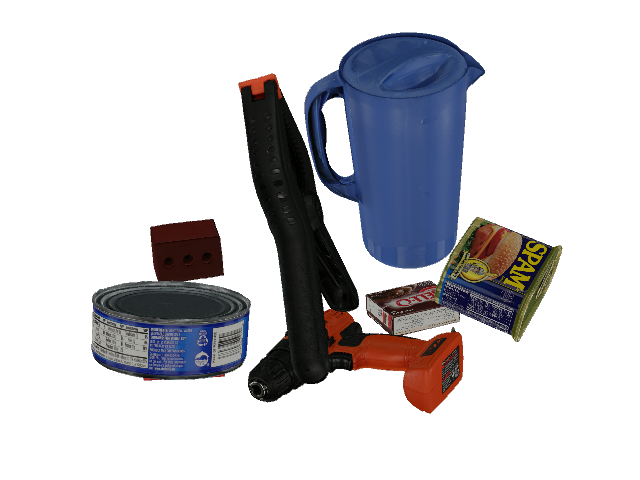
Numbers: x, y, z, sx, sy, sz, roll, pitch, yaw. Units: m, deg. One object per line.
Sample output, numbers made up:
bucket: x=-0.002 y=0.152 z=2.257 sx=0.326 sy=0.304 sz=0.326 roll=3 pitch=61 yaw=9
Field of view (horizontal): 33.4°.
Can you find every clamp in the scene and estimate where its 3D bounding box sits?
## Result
clamp: x=-0.015 y=-0.016 z=0.777 sx=0.036 sy=0.210 sz=0.164 roll=-13 pitch=5 yaw=12

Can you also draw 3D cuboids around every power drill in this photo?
power drill: x=0.040 y=0.127 z=1.098 sx=0.188 sy=0.057 sz=0.184 roll=8 pitch=23 yaw=28

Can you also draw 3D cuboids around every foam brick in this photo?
foam brick: x=-0.156 y=0.012 z=1.237 sx=0.078 sy=0.053 sz=0.051 roll=-8 pitch=28 yaw=-10

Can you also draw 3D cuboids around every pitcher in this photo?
pitcher: x=0.083 y=-0.089 z=1.153 sx=0.149 sy=0.243 sz=0.144 roll=21 pitch=46 yaw=29

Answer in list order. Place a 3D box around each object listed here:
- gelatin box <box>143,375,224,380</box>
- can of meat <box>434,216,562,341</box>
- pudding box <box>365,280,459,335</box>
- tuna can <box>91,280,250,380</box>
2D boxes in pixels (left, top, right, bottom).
gelatin box: x=-0.123 y=0.090 z=0.973 sx=0.073 sy=0.030 sz=0.089 roll=-2 pitch=29 yaw=-2
can of meat: x=0.162 y=0.032 z=0.974 sx=0.084 sy=0.057 sz=0.102 roll=23 pitch=45 yaw=18
pudding box: x=0.135 y=0.099 z=1.562 sx=0.113 sy=0.039 sz=0.090 roll=-13 pitch=22 yaw=-20
tuna can: x=-0.082 y=0.048 z=0.583 sx=0.086 sy=0.034 sz=0.086 roll=4 pitch=10 yaw=-1
